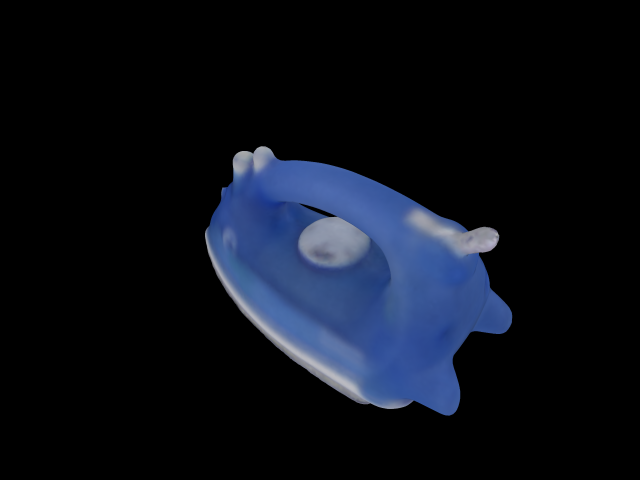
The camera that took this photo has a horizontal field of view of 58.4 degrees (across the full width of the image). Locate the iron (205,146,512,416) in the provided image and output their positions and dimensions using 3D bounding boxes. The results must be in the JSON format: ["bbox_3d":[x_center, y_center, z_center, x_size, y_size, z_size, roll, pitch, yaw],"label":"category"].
[{"bbox_3d":[0.004,0.001,0.400,0.257,0.141,0.119,27,50,25],"label":"iron"}]
